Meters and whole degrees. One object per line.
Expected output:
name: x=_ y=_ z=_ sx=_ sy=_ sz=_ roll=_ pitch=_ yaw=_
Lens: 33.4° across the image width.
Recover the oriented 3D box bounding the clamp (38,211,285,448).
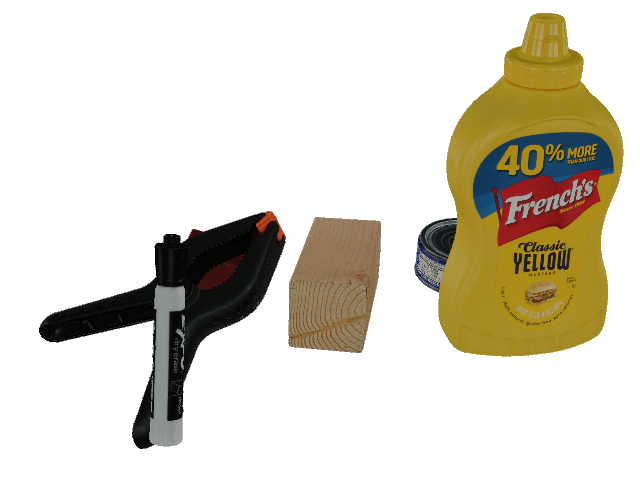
clamp: x=-0.118 y=0.049 z=0.855 sx=0.165 sy=0.209 sz=0.036 roll=30 pitch=-23 yaw=36

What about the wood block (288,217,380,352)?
wood block: x=0.021 y=0.050 z=1.322 sx=0.091 sy=0.090 sz=0.206 roll=4 pitch=23 yaw=6

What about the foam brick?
foam brick: x=-0.111 y=0.030 z=1.146 sx=0.078 sy=0.051 sz=0.053 roll=16 pitch=30 yaw=1

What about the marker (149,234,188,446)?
marker: x=-0.086 y=0.056 z=0.605 sx=0.020 sy=0.121 sz=0.020 roll=3 pitch=10 yaw=-1

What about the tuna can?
tuna can: x=0.125 y=0.014 z=0.925 sx=0.086 sy=0.034 sz=0.086 roll=2 pitch=29 yaw=-1

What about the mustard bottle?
mustard bottle: x=0.118 y=-0.030 z=0.593 sx=0.096 sy=0.192 sz=0.058 roll=-4 pitch=26 yaw=-7
